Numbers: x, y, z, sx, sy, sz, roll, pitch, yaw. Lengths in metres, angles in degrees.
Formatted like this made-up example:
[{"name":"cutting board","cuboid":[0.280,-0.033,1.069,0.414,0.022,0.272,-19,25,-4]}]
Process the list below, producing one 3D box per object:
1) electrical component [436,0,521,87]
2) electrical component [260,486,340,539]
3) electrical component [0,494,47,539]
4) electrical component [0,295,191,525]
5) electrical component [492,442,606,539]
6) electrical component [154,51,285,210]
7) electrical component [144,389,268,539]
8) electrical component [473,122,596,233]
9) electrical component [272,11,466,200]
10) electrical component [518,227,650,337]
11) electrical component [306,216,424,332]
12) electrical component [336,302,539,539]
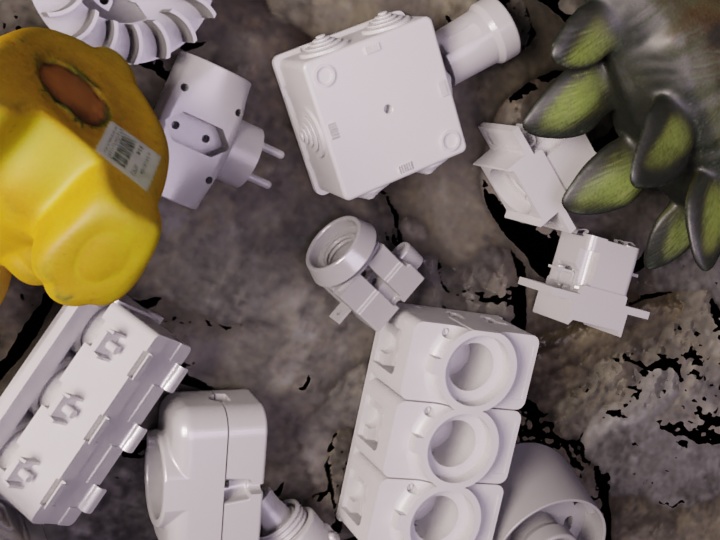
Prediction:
[{"name":"electrical component","cuboid":[0.068,-0.138,0.653,0.046,0.040,0.040,-31,112,-7]},{"name":"electrical component","cuboid":[-0.046,0.164,0.675,0.048,0.048,0.062,-38,107,-10]},{"name":"electrical component","cuboid":[-0.212,0.146,0.561,0.078,0.113,0.057,40,82,-25]},{"name":"electrical component","cuboid":[-0.153,0.074,0.589,0.121,0.063,0.079,-56,156,-2]},{"name":"electrical component","cuboid":[0.119,0.179,0.749,0.099,0.064,0.099,-11,120,-19]},{"name":"electrical component","cuboid":[-0.080,-0.071,0.604,0.079,0.043,0.077,23,93,-26]},{"name":"electrical component","cuboid":[-0.093,0.121,0.638,0.059,0.054,0.095,0,102,-23]},{"name":"electrical component","cuboid":[0.116,-0.067,0.689,0.064,0.042,0.081,-41,115,-13]},{"name":"electrical component","cuboid":[0.008,-0.096,0.632,0.100,0.048,0.099,-24,111,-16]},{"name":"electrical component","cuboid":[0.154,0.006,0.722,0.081,0.042,0.063,13,93,-26]},{"name":"electrical component","cuboid":[0.000,0.000,0.654,0.066,0.048,0.055,-49,123,-5]},{"name":"electrical component","cuboid":[0.050,0.103,0.690,0.089,0.062,0.150,8,99,-24]}]
